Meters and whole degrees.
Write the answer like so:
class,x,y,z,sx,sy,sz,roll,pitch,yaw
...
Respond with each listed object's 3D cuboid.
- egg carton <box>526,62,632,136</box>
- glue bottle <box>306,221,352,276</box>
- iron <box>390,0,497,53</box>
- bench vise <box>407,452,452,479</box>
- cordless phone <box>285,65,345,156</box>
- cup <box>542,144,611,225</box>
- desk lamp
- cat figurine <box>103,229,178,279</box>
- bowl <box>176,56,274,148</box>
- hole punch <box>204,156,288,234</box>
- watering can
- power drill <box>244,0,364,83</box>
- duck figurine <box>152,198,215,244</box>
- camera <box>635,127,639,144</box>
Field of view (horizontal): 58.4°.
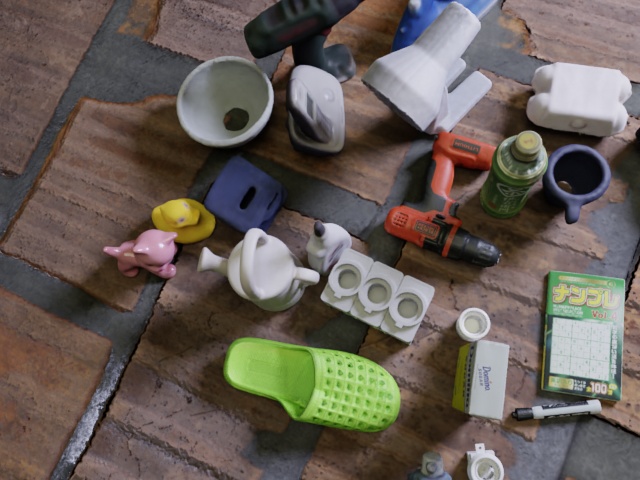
class,x,y,z,sx,sy,sz,roll,pitch,yaw
egg carton,0.406,-0.219,0.902,0.150,0.069,0.107,10,77,11
glue bottle,0.008,0.003,0.849,0.037,0.173,0.078,33,83,15
iron,0.206,-0.415,0.945,0.258,0.141,0.118,-45,74,-5
bench vise,0.129,0.383,0.709,0.121,0.220,0.207,-17,74,4
cordless phone,-0.016,-0.225,0.906,0.094,0.185,0.147,-6,75,7
cup,0.372,-0.071,0.856,0.091,0.095,0.118,7,77,10
desk lamp,0.167,-0.245,0.869,0.117,0.214,0.203,42,85,16
cat figurine,-0.281,0.019,0.917,0.127,0.118,0.067,-1,75,8
bowl,-0.155,-0.224,0.984,0.167,0.075,0.167,-2,75,8
hole punch,-0.118,-0.068,0.929,0.101,0.091,0.109,28,81,14
watering can,-0.092,0.045,0.843,0.172,0.194,0.101,-15,74,5
power drill,0.001,-0.332,0.919,0.229,0.208,0.075,-20,73,3
duck figurine,-0.233,-0.040,0.941,0.104,0.086,0.077,9,77,11
camera,0.553,-0.142,0.844,0.143,0.101,0.136,-35,73,-1
